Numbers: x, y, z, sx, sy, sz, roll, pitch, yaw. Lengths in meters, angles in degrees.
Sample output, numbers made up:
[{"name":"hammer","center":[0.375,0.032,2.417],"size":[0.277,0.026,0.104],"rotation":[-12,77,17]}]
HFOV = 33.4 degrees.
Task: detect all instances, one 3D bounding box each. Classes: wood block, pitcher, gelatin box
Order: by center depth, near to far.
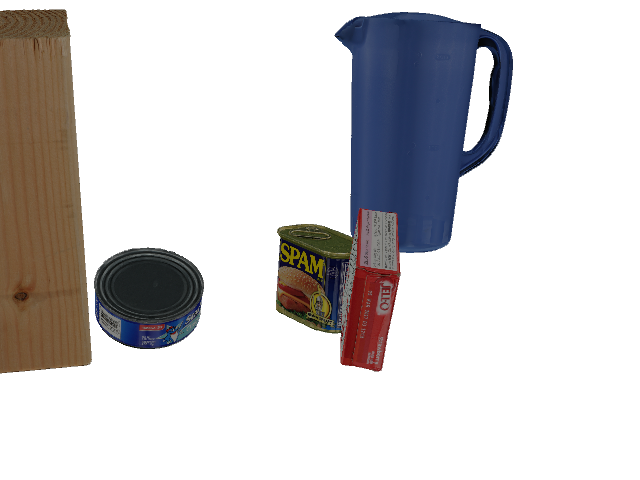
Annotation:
[{"name":"wood block","center":[-0.194,-0.030,0.655],"size":[0.090,0.206,0.090],"rotation":[-4,23,-13]},{"name":"gelatin box","center":[0.033,0.031,0.699],"size":[0.030,0.073,0.089],"rotation":[8,27,-2]},{"name":"pitcher","center":[0.103,-0.115,1.119],"size":[0.149,0.243,0.144],"rotation":[11,15,33]}]

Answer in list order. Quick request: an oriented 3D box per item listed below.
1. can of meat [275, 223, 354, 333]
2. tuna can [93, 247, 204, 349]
[{"name":"can of meat","center":[0.000,0.037,1.045],"size":[0.057,0.084,0.102],"rotation":[-9,20,-38]},{"name":"tuna can","center":[-0.137,0.046,0.849],"size":[0.086,0.034,0.086],"rotation":[6,40,-5]}]
